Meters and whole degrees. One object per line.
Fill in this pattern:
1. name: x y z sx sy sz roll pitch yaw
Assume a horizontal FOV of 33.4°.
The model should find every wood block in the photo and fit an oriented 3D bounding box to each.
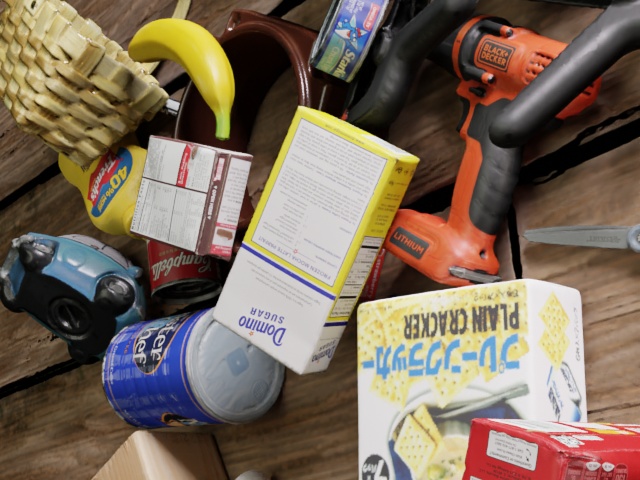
1. wood block: -0.121 0.280 0.937 0.091 0.090 0.206 -48 50 30

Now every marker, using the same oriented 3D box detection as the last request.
1. marker: -0.162 -0.142 1.118 0.121 0.020 0.020 27 103 48

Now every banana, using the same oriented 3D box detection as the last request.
1. banana: -0.122 -0.158 0.934 0.198 0.037 0.070 45 113 47

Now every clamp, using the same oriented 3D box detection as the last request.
1. clamp: 0.060 -0.150 0.788 0.172 0.039 0.120 -52 22 41
2. clamp: 0.189 -0.139 0.655 0.210 0.036 0.164 -12 51 27

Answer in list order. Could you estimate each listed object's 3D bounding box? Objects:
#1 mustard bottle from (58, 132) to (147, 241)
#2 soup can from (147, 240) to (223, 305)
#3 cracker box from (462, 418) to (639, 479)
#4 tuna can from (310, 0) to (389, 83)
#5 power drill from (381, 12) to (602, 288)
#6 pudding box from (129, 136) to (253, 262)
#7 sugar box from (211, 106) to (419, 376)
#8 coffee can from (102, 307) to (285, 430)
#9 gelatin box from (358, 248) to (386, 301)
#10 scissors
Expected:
1. mustard bottle: -0.213 -0.061 1.130 0.096 0.058 0.192 -51 48 15
2. soup can: -0.132 0.003 1.019 0.069 0.068 0.102 -28 63 42
3. cracker box: 0.145 0.211 0.593 0.072 0.163 0.214 9 89 51
4. tuna can: 0.023 -0.164 0.800 0.086 0.033 0.086 -158 91 -82
5. power drill: 0.102 -0.070 0.776 0.185 0.057 0.188 36 111 54
6. pudding box: -0.111 -0.037 0.898 0.114 0.039 0.090 16 95 51
7. sugar box: -0.005 0.001 0.788 0.093 0.048 0.176 30 105 28
8. coffee can: -0.115 0.115 0.951 0.141 0.102 0.103 -14 72 47
9. gelatin box: 0.020 0.000 0.845 0.030 0.073 0.089 19 96 49
10. scissors: 0.213 0.017 0.666 0.202 0.016 0.096 -19 69 45
